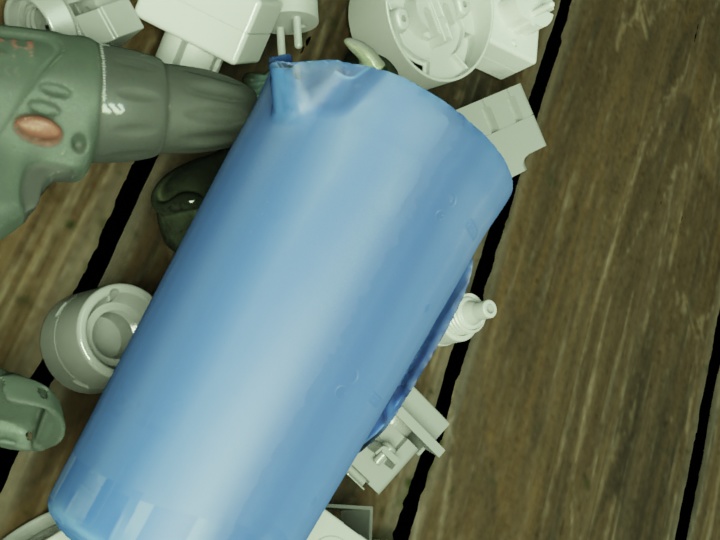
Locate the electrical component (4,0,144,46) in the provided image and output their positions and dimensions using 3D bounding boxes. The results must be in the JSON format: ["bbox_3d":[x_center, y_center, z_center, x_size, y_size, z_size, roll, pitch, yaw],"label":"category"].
[{"bbox_3d":[-0.158,-0.136,0.584,0.055,0.048,0.066,-35,101,-43],"label":"electrical component"}]

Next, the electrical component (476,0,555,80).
[{"bbox_3d":[0.111,-0.184,0.766,0.047,0.077,0.065,18,70,-31],"label":"electrical component"}]

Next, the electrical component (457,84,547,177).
[{"bbox_3d":[0.078,-0.084,0.737,0.089,0.050,0.055,-27,96,-37],"label":"electrical component"}]

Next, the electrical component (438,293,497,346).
[{"bbox_3d":[0.064,0.029,0.694,0.035,0.061,0.035,9,75,-34],"label":"electrical component"}]

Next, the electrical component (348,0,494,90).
[{"bbox_3d":[0.043,-0.172,0.723,0.099,0.064,0.099,9,75,-34],"label":"electrical component"}]

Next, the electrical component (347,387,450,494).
[{"bbox_3d":[-0.016,0.069,0.626,0.063,0.079,0.121,-47,109,-10],"label":"electrical component"}]

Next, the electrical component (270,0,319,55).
[{"bbox_3d":[-0.045,-0.168,0.651,0.044,0.077,0.079,3,79,-36],"label":"electrical component"}]

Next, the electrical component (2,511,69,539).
[{"bbox_3d":[-0.144,0.150,0.522,0.078,0.058,0.057,-30,101,-36],"label":"electrical component"}]

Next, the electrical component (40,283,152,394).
[{"bbox_3d":[-0.132,0.035,0.562,0.055,0.047,0.055,9,75,-34],"label":"electrical component"}]

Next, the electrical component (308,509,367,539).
[{"bbox_3d":[-0.029,0.176,0.581,0.062,0.096,0.061,34,58,8],"label":"electrical component"}]

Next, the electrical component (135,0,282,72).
[{"bbox_3d":[-0.093,-0.132,0.616,0.066,0.076,0.047,27,16,5],"label":"electrical component"}]
